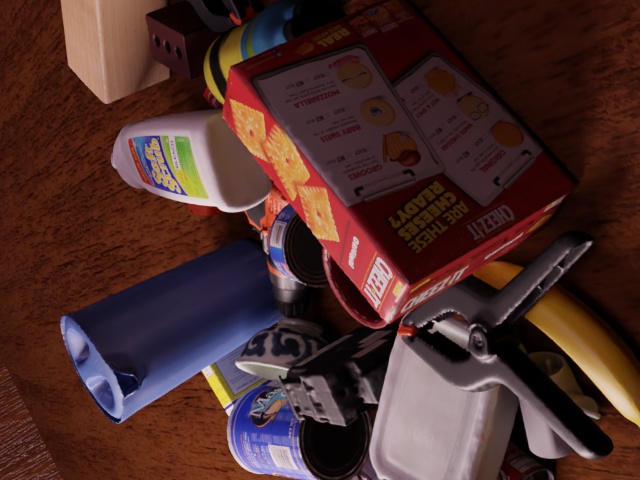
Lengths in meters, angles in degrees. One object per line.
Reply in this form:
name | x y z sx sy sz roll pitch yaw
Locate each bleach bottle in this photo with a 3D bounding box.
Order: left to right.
bleach bottle | -0.152 -0.082 1.125 0.251 0.068 0.102 2 112 54

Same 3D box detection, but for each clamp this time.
clamp | -0.119 -0.266 1.043 0.172 0.039 0.120 35 148 34
clamp | 0.140 0.085 0.824 0.210 0.036 0.164 -11 88 54

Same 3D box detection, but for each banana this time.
banana | 0.191 0.074 0.823 0.198 0.037 0.070 48 146 25

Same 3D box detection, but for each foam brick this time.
foam brick | -0.138 -0.209 1.111 0.078 0.051 0.053 33 141 43

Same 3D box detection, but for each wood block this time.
wood block | -0.227 -0.266 1.169 0.090 0.090 0.206 45 148 30

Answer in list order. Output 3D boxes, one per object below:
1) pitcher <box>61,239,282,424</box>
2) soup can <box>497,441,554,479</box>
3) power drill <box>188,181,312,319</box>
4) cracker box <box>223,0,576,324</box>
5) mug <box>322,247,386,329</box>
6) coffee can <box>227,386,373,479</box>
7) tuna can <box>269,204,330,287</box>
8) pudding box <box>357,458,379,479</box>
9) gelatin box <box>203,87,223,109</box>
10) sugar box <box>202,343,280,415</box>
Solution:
pitcher | -0.167 0.092 1.225 0.149 0.242 0.145 51 151 20
soup can | 0.154 0.211 0.977 0.102 0.068 0.068 34 142 43
power drill | -0.072 -0.023 1.164 0.188 0.057 0.184 36 139 36
cracker box | 0.054 -0.066 0.794 0.214 0.164 0.072 52 153 19
mug | 0.058 0.008 0.941 0.093 0.081 0.117 8 121 58
coffee can | -0.024 0.217 1.200 0.141 0.102 0.103 -8 108 52
tuna can | -0.007 0.001 1.041 0.034 0.086 0.086 14 127 57
pudding box | 0.044 0.278 1.254 0.114 0.039 0.090 33 140 42
gelatin box | -0.083 -0.147 1.096 0.073 0.030 0.089 57 152 11
sugar box | -0.089 0.163 1.318 0.176 0.093 0.048 60 154 5
